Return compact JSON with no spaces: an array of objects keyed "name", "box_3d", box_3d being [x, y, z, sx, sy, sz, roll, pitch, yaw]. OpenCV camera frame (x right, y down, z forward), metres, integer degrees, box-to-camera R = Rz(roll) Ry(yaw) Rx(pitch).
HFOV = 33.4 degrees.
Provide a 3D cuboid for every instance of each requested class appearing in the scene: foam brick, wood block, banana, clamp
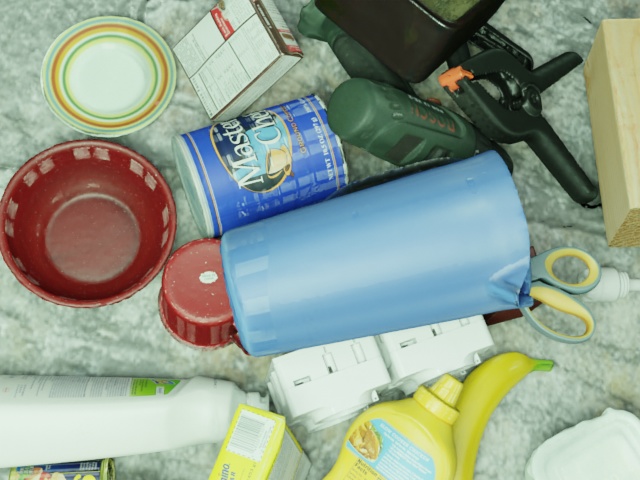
[{"name":"foam brick","box_3d":[0.173,0.045,0.999,0.051,0.078,0.053,-14,77,-11]},{"name":"wood block","box_3d":[0.321,-0.104,1.038,0.090,0.091,0.206,-1,65,1]},{"name":"banana","box_3d":[0.145,0.175,0.976,0.069,0.037,0.197,31,72,5]},{"name":"clamp","box_3d":[0.198,-0.121,1.030,0.209,0.036,0.164,5,72,-41]},{"name":"clamp","box_3d":[0.144,-0.224,1.092,0.120,0.039,0.171,-3,57,-44]}]

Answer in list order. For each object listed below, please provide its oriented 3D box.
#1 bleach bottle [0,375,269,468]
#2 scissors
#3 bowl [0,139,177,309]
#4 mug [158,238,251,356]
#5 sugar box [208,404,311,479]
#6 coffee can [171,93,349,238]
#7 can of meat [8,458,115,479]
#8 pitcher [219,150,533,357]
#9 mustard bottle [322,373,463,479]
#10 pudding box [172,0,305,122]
[{"name":"bleach bottle","box_3d":[-0.169,0.152,0.917,0.250,0.102,0.068,-1,102,-7]},{"name":"scissors","box_3d":[0.167,0.016,0.957,0.202,0.016,0.096,35,73,4]},{"name":"bowl","box_3d":[-0.212,-0.009,0.986,0.162,0.055,0.162,2,72,-5]},{"name":"mug","box_3d":[-0.094,0.056,0.965,0.093,0.081,0.117,-36,79,-15]},{"name":"sugar box","box_3d":[-0.051,0.201,0.873,0.048,0.176,0.093,19,70,11]},{"name":"coffee can","box_3d":[-0.056,-0.068,0.997,0.140,0.103,0.103,-19,76,-12]},{"name":"can of meat","box_3d":[-0.219,0.239,0.908,0.084,0.057,0.102,-2,72,-4]},{"name":"pitcher","box_3d":[0.044,0.011,0.883,0.243,0.149,0.145,-13,86,-1]},{"name":"mustard bottle","box_3d":[0.058,0.194,0.891,0.096,0.058,0.191,36,93,21]},{"name":"pudding box","box_3d":[-0.081,-0.181,1.030,0.039,0.114,0.090,-13,70,-53]}]
